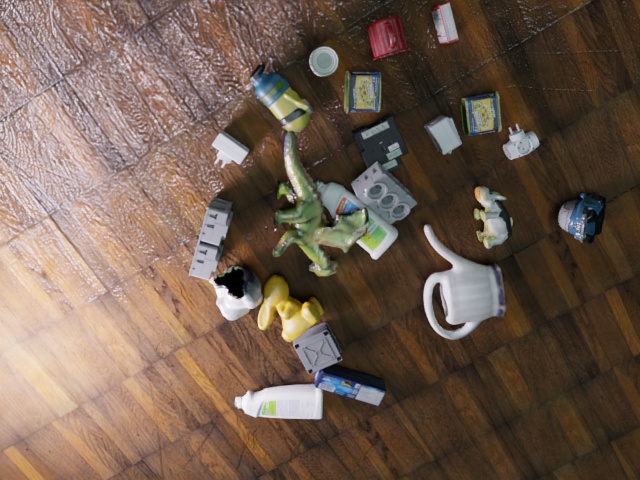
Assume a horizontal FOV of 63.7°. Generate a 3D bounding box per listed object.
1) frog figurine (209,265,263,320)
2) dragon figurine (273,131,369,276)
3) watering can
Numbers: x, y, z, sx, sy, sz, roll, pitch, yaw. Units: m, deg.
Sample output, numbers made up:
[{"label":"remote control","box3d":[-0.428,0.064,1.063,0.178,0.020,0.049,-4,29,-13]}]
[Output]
[{"label":"frog figurine","box3d":[-0.217,0.148,1.381,0.137,0.125,0.155,10,-37,14]},{"label":"dragon figurine","box3d":[0.004,-0.065,1.293,0.243,0.401,0.125,8,33,-5]},{"label":"watering can","box3d":[0.389,0.110,1.391,0.224,0.343,0.105,-9,17,-1]}]
